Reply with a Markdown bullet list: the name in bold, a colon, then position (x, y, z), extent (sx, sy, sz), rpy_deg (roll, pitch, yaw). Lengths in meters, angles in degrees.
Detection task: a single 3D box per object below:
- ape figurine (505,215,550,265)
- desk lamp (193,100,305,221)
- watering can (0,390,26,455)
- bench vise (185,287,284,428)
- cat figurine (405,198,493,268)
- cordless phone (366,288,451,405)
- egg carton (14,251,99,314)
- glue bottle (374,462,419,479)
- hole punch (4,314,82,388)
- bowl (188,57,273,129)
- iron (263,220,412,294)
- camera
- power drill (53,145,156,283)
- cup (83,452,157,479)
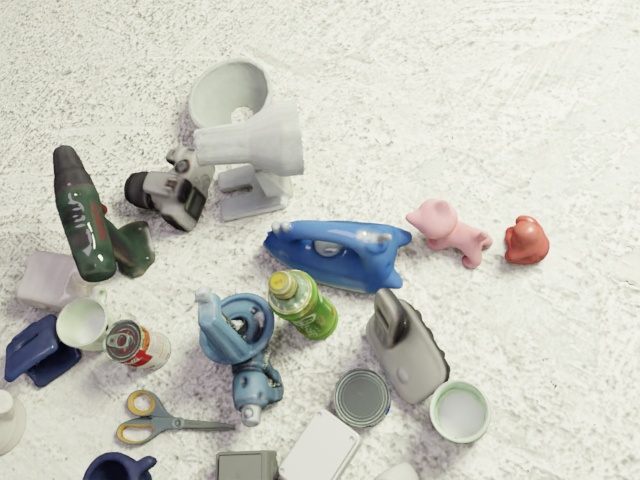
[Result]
- **ape figurine**: position (0.310, -0.003, 0.865), extent (0.076, 0.092, 0.078), rpy_deg (38, 82, 23)
- **desk lamp**: position (-0.106, -0.129, 0.946), extent (0.203, 0.214, 0.118), rpy_deg (-14, 67, 8)
- **watering can**: position (-0.569, 0.284, 0.911), extent (0.173, 0.194, 0.100), rpy_deg (-42, 66, -4)
- **bench vise**: position (-0.112, 0.155, 0.836), extent (0.121, 0.220, 0.207), rpy_deg (-32, 66, 0)
- **cat figurine**: position (0.201, -0.021, 0.884), extent (0.127, 0.118, 0.067), rpy_deg (24, 77, 21)
- **cordless phone**: position (0.118, 0.146, 0.803), extent (0.094, 0.185, 0.147), rpy_deg (-33, 66, 0)
- **egg carton**: position (-0.473, 0.077, 1.035), extent (0.150, 0.069, 0.107), rpy_deg (7, 71, 16)
- **glue bottle**: position (0.088, 0.325, 0.749), extent (0.078, 0.173, 0.037), rpy_deg (-36, 65, -1)
- **hole punch**: position (-0.488, 0.188, 0.985), extent (0.108, 0.091, 0.101), rpy_deg (-36, 66, -2)
- **bowl**: position (-0.159, -0.255, 1.084), extent (0.167, 0.075, 0.167), rpy_deg (-5, 69, 12)
- **iron**: position (0.008, 0.003, 0.908), extent (0.257, 0.142, 0.119), rpy_deg (8, 72, 16)
- **camera**: position (-0.282, -0.103, 1.041), extent (0.136, 0.101, 0.143), rpy_deg (11, 73, 17)
- **power drill**: position (-0.368, -0.025, 0.972), extent (0.075, 0.209, 0.229), rpy_deg (-23, 66, 5)
- **cup**: position (-0.285, 0.362, 0.867), extent (0.118, 0.095, 0.091), rpy_deg (-33, 66, 0)
